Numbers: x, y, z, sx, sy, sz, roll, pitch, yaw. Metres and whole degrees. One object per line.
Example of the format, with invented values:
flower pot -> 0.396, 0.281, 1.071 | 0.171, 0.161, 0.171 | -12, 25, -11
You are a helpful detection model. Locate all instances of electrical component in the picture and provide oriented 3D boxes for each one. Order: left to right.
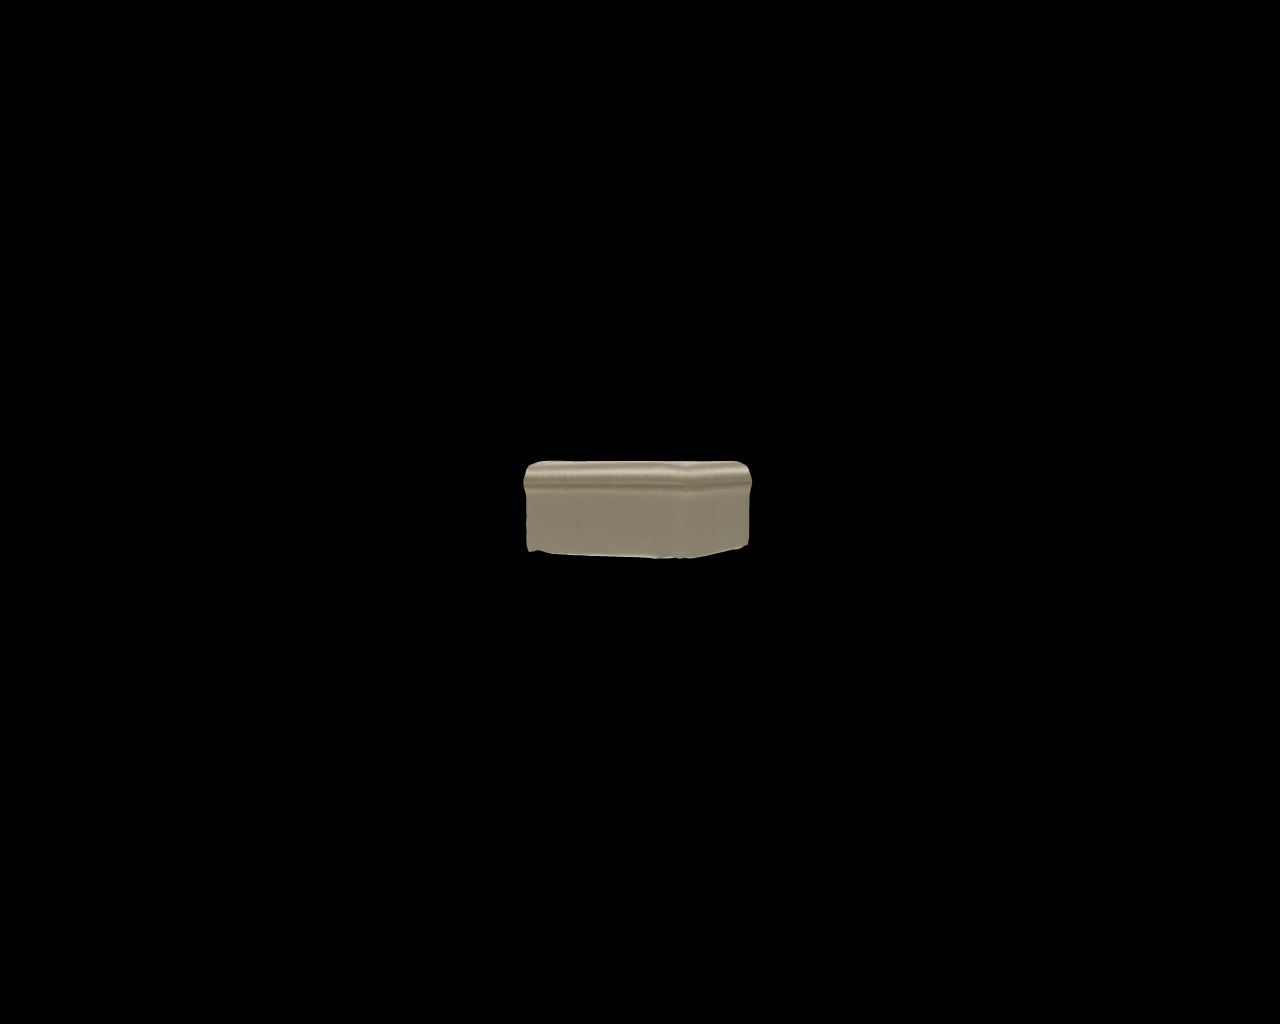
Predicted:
electrical component -> 0.001, -0.003, 0.650 | 0.109, 0.056, 0.109 | 1, 3, 28
